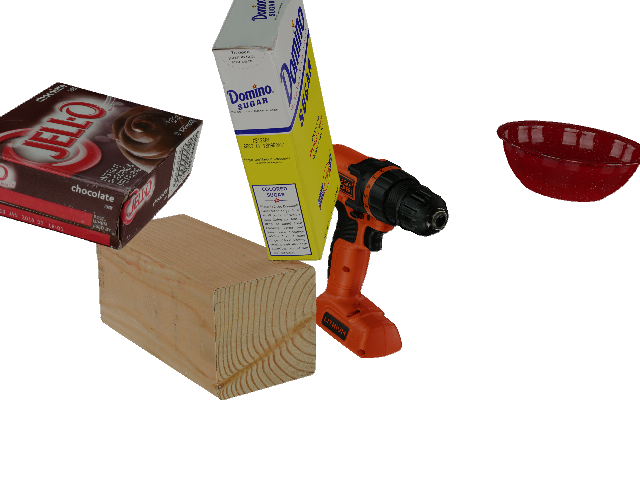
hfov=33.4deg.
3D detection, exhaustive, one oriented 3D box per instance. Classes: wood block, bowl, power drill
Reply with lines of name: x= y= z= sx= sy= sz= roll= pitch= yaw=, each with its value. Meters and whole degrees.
wood block: x=-0.098 y=0.047 z=0.874 sx=0.090 sy=0.090 sz=0.206 roll=-11 pitch=19 yaw=-34
bowl: x=0.266 y=-0.082 z=1.148 sx=0.162 sy=0.055 sz=0.162 roll=6 pitch=21 yaw=-2
power drill: x=0.052 y=0.014 z=1.030 sx=0.057 sy=0.188 sz=0.185 roll=-6 pitch=24 yaw=-30

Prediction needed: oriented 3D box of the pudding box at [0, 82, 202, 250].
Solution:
pudding box: x=-0.123 y=-0.042 z=0.557 sx=0.090 sy=0.039 sz=0.113 roll=16 pitch=24 yaw=7

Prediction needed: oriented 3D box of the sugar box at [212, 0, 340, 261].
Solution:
sugar box: x=-0.025 y=-0.081 z=0.731 sx=0.048 sy=0.176 sz=0.093 roll=0 pitch=42 yaw=12
